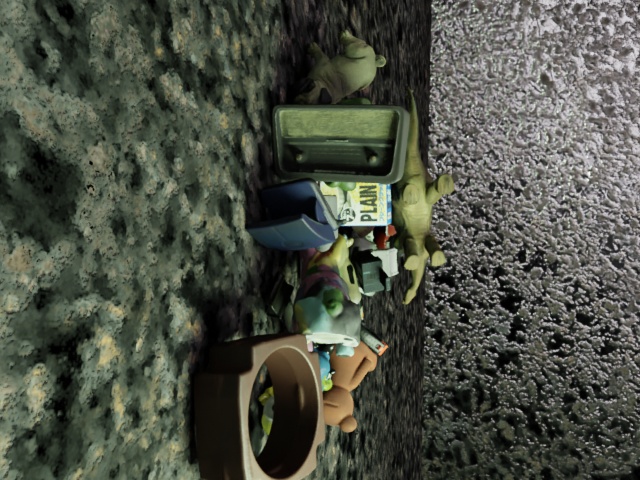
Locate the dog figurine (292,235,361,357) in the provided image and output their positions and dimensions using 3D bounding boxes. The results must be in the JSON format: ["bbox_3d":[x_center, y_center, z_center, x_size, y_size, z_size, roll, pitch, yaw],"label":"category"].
[{"bbox_3d":[0.007,0.077,0.904,0.191,0.108,0.219,98,-8,-63],"label":"dog figurine"}]

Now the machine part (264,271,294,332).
[{"bbox_3d":[-0.062,0.125,0.934,0.084,0.039,0.138,-76,156,-50],"label":"machine part"}]

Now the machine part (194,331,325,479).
[{"bbox_3d":[-0.079,0.234,0.741,0.201,0.087,0.201,3,82,-60],"label":"machine part"}]

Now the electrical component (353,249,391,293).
[{"bbox_3d":[0.109,0.074,1.137,0.119,0.048,0.074,-115,-163,-63],"label":"electrical component"}]

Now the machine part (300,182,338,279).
[{"bbox_3d":[-0.002,-0.003,1.053,0.079,0.079,0.243,-3,92,-72],"label":"machine part"}]

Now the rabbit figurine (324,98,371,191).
[{"bbox_3d":[0.044,-0.174,1.037,0.121,0.170,0.159,3,82,-54],"label":"rabbit figurine"}]

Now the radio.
[{"bbox_3d":[0.034,-0.164,0.924,0.073,0.230,0.131,-23,116,-70],"label":"radio"}]

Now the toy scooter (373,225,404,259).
[{"bbox_3d":[0.163,-0.044,1.380,0.075,0.135,0.183,-22,118,-34],"label":"toy scooter"}]

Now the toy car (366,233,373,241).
[{"bbox_3d":[0.137,-0.046,1.515,0.201,0.056,0.073,55,39,-60],"label":"toy car"}]

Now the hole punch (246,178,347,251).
[{"bbox_3d":[-0.042,-0.023,0.855,0.115,0.142,0.092,58,32,-35],"label":"hole punch"}]

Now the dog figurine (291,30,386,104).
[{"bbox_3d":[0.037,-0.301,1.039,0.191,0.172,0.121,-82,151,-44],"label":"dog figurine"}]

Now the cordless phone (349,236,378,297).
[{"bbox_3d":[0.093,0.041,1.292,0.184,0.089,0.146,74,23,-59],"label":"cordless phone"}]

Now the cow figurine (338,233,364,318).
[{"bbox_3d":[0.040,0.071,1.150,0.127,0.085,0.195,83,-4,-63],"label":"cow figurine"}]

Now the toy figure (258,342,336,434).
[{"bbox_3d":[-0.032,0.254,0.911,0.180,0.082,0.089,-58,141,-39],"label":"toy figure"}]

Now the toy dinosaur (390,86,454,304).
[{"bbox_3d":[0.197,-0.096,1.148,0.199,0.105,0.470,-144,-123,-77],"label":"toy dinosaur"}]

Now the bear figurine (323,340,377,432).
[{"bbox_3d":[0.047,0.309,1.141,0.131,0.120,0.196,67,31,-58],"label":"bear figurine"}]
